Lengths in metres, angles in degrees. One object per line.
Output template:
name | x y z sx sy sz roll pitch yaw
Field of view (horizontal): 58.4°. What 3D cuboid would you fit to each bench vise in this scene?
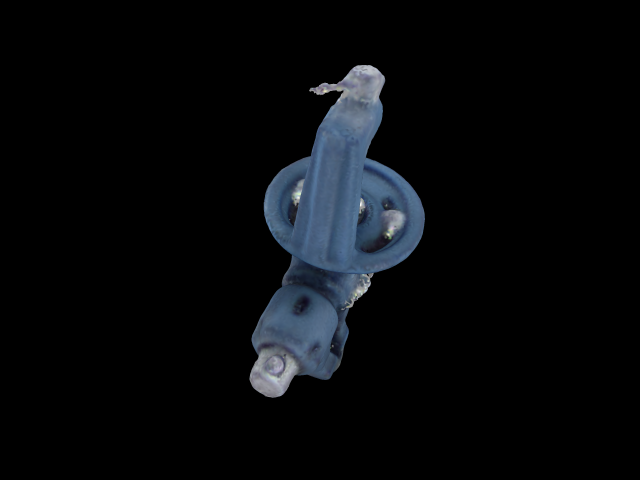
bench vise | 0.016 0.002 0.400 0.121 0.220 0.207 4 65 2
